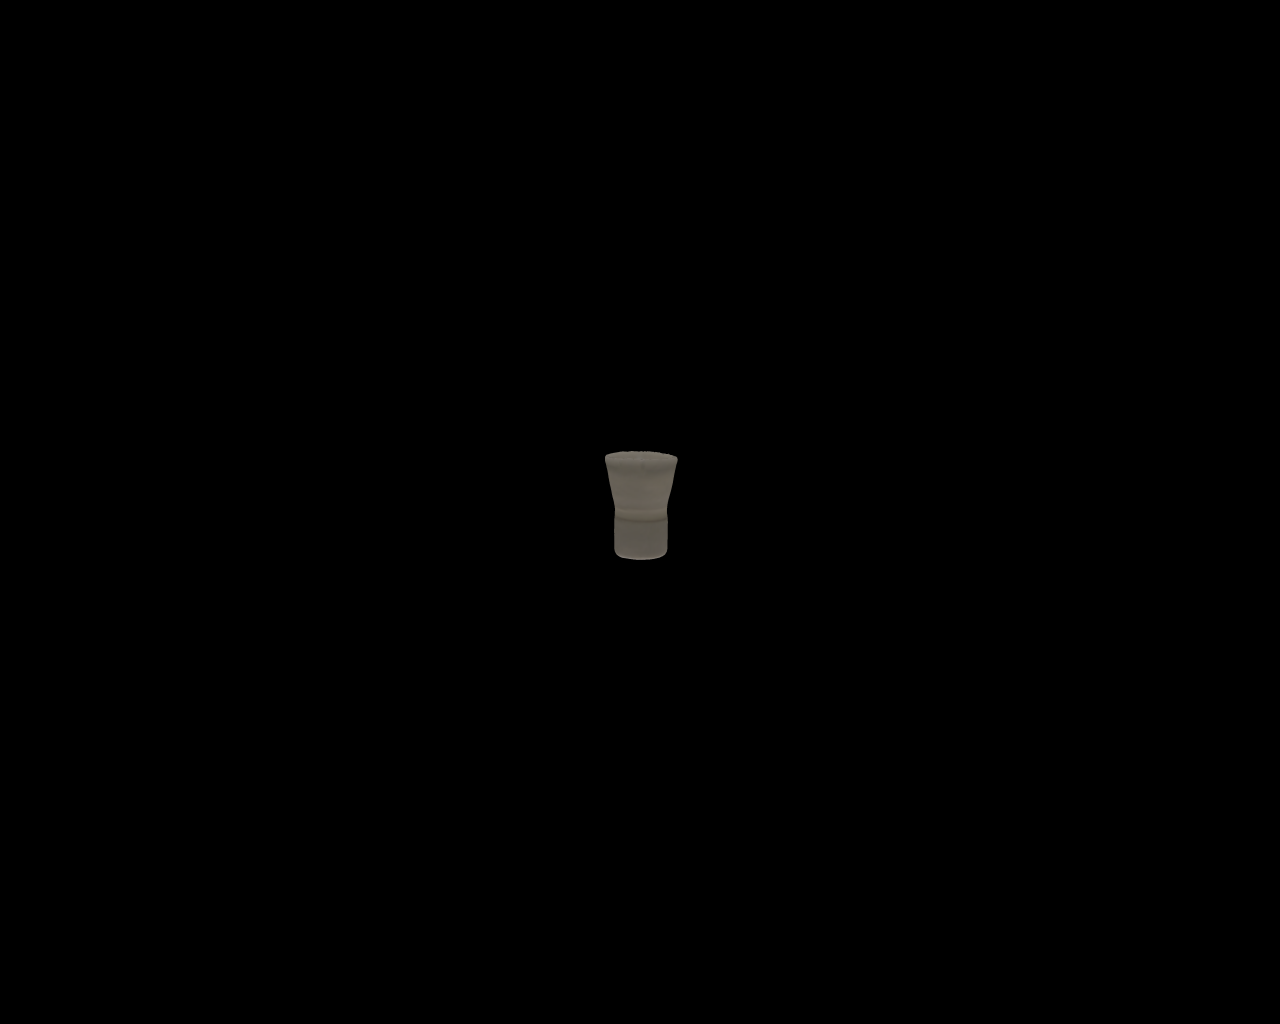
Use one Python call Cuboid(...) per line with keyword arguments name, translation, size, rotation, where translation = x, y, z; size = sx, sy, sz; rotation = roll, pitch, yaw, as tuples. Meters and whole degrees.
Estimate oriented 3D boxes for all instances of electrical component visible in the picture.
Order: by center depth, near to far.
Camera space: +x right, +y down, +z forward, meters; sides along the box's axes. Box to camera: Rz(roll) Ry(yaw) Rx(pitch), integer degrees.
Cuboid(name="electrical component", translation=(0.001, -0.003, 0.650), size=(0.044, 0.065, 0.044), rotation=(0, 11, 0))
